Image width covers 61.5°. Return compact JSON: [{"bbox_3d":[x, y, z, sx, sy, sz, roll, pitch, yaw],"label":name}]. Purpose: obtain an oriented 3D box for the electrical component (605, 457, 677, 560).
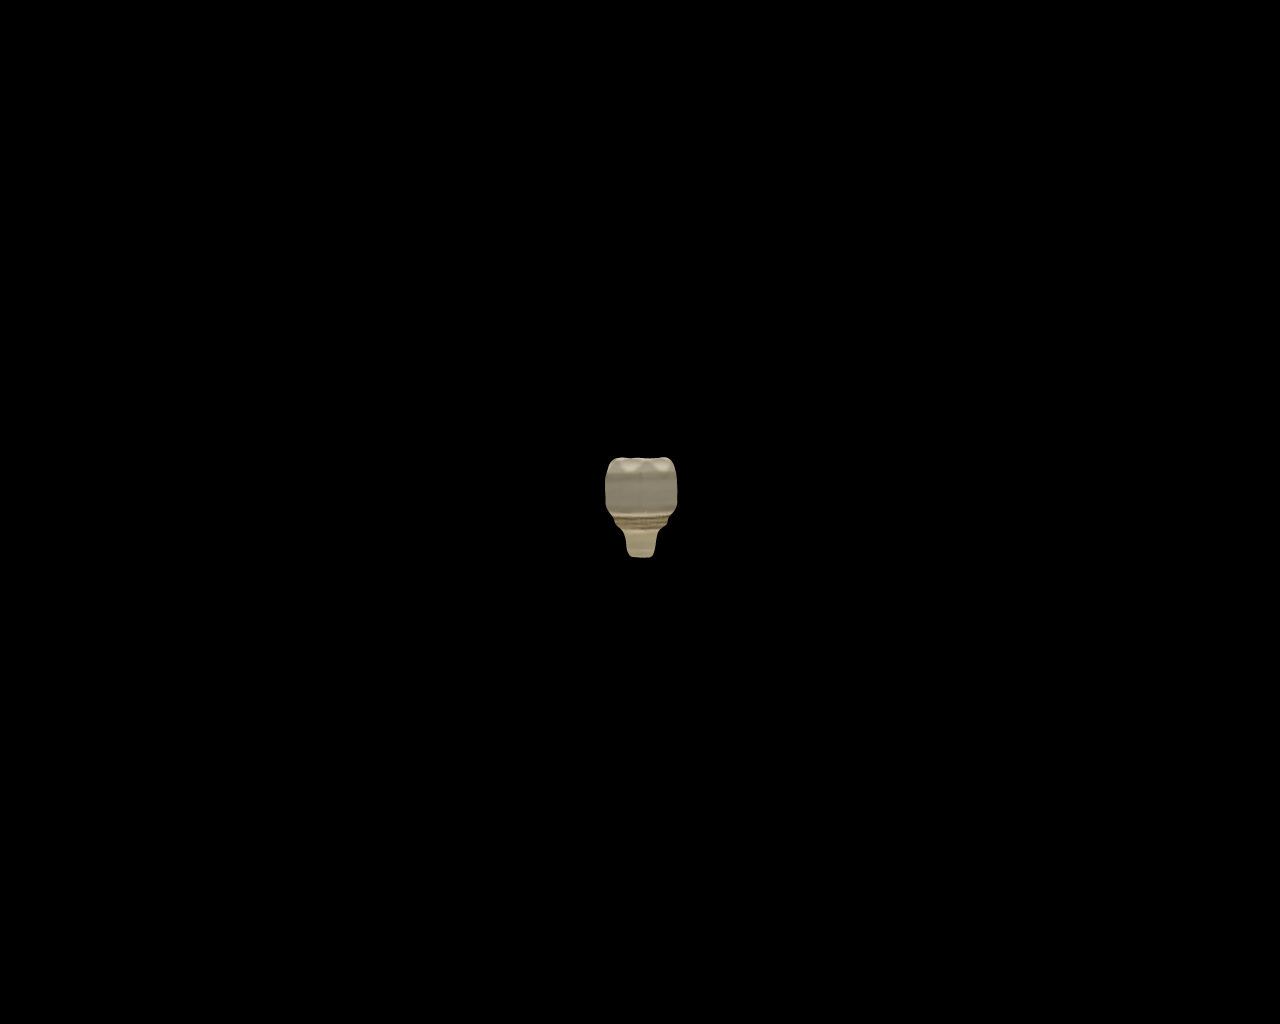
[{"bbox_3d":[0.001,-0.003,0.650,0.043,0.062,0.043,0,2,0],"label":"electrical component"}]
